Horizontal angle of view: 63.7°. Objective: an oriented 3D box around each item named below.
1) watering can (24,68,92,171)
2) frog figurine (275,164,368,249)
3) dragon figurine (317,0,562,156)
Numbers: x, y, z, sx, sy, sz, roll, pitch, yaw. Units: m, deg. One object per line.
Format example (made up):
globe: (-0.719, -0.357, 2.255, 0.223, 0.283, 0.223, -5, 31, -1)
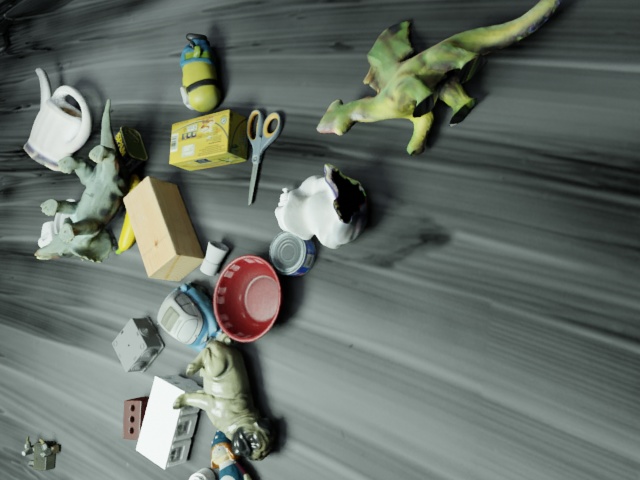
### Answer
watering can: (-0.733, -0.329, 1.417, 0.352, 0.103, 0.223, 38, 101, 32)
frog figurine: (0.003, -0.046, 0.908, 0.157, 0.124, 0.138, -35, 78, 42)
dragon figurine: (0.167, -0.301, 0.865, 0.408, 0.120, 0.247, -41, 54, 9)
